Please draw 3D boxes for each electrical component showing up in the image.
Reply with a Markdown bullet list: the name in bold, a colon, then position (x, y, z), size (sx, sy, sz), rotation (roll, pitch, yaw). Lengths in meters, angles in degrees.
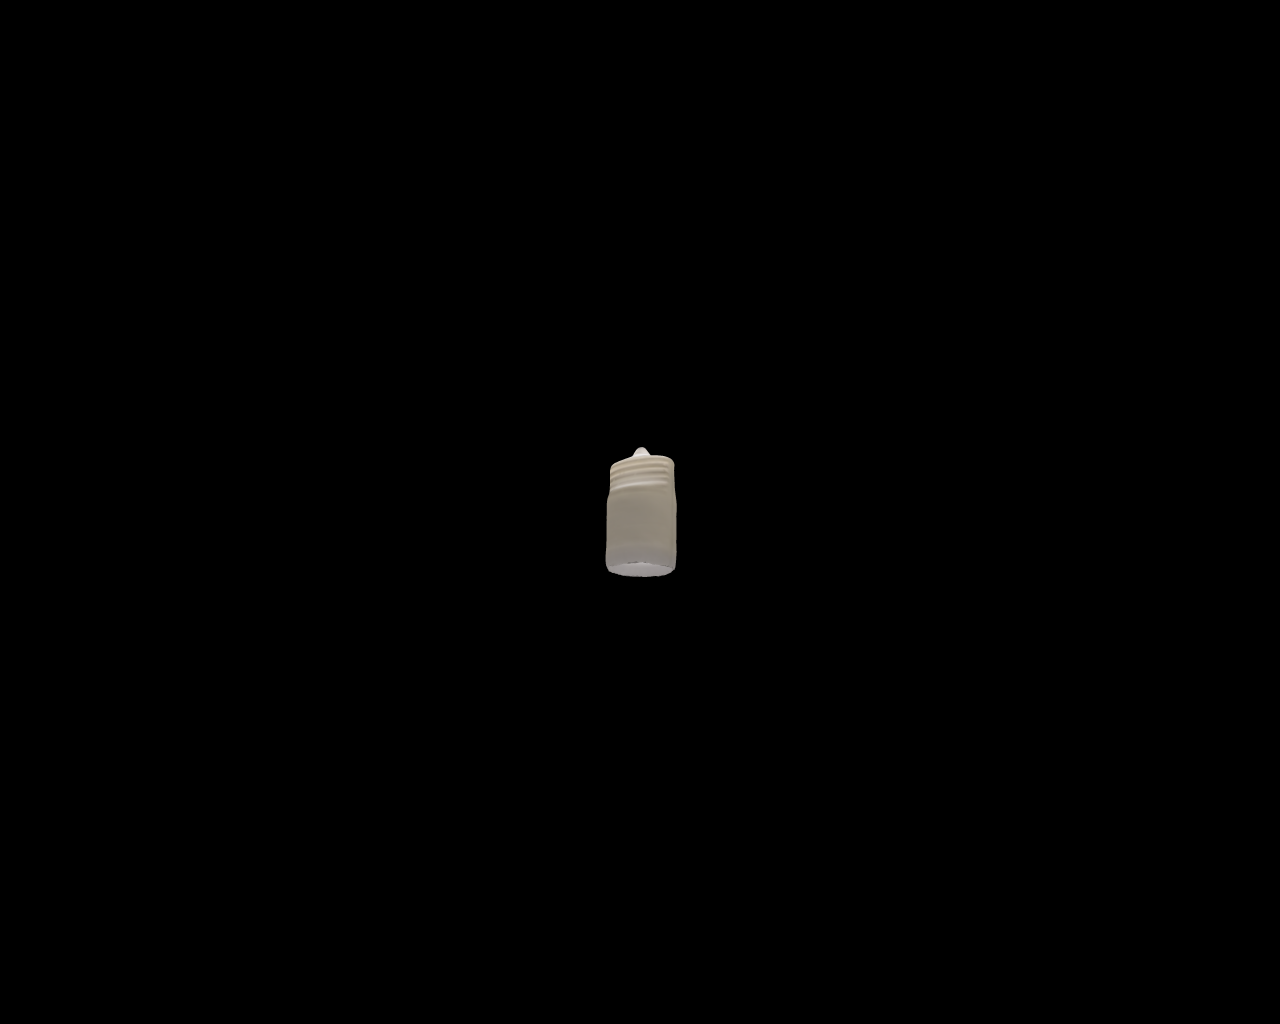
- **electrical component**: position (0.001, -0.003, 0.650), size (0.043, 0.081, 0.043), rotation (0, -16, 0)
